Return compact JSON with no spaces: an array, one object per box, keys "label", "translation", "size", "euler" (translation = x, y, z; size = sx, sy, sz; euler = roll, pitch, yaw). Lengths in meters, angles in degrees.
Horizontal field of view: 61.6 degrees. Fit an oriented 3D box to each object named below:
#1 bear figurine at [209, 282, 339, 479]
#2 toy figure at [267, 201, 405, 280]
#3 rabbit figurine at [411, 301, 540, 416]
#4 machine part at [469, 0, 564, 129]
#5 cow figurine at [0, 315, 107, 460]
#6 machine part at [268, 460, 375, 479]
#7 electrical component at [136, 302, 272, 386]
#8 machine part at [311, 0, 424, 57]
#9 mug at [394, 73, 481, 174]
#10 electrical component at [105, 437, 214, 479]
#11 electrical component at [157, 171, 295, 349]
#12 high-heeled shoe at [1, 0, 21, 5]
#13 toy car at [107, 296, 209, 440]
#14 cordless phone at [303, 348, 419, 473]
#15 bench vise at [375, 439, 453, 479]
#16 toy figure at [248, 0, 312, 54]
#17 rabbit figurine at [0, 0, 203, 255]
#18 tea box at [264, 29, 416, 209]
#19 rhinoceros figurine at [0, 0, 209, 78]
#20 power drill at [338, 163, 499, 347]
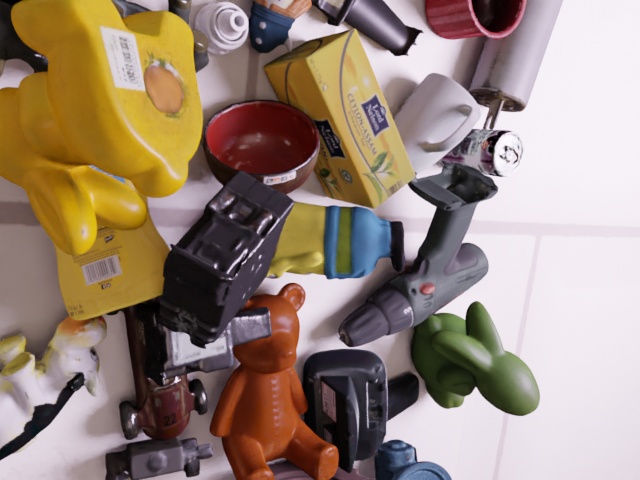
[{"label":"bear figurine","translation":[-0.049,0.154,0.578],"size":[0.120,0.132,0.195],"euler":[-2,108,-34]},{"label":"toy figure","translation":[-0.001,-0.002,0.564],"size":[0.180,0.082,0.089],"euler":[-2,79,5]},{"label":"rabbit figurine","translation":[0.208,0.153,0.699],"size":[0.121,0.170,0.158],"euler":[-38,118,-18]},{"label":"machine part","translation":[0.252,-0.255,0.685],"size":[0.079,0.079,0.243],"euler":[17,92,-32]},{"label":"cow figurine","translation":[-0.258,0.136,0.483],"size":[0.167,0.068,0.098],"euler":[-31,121,-16]},{"label":"machine part","translation":[-0.017,0.297,0.599],"size":[0.179,0.179,0.056],"euler":[4,86,-31]},{"label":"electrical component","translation":[-0.109,0.086,0.516],"size":[0.119,0.048,0.074],"euler":[-13,101,-36]},{"label":"machine part","translation":[0.053,-0.253,0.594],"size":[0.139,0.039,0.084],"euler":[24,81,-30]},{"label":"mug","translation":[0.132,-0.127,0.633],"size":[0.107,0.110,0.080],"euler":[-49,125,3]},{"label":"electrical component","translation":[-0.169,0.233,0.559],"size":[0.102,0.078,0.045],"euler":[-2,84,-29]},{"label":"electrical component","translation":[-0.075,0.011,0.458],"size":[0.058,0.114,0.134],"euler":[31,49,3]},{"label":"high-heeled shoe","translation":[-0.205,-0.272,0.392],"size":[0.248,0.086,0.145],"euler":[-47,142,9]},{"label":"toy car","translation":[-0.165,0.111,0.543],"size":[0.089,0.053,0.202],"euler":[-9,107,-25]},{"label":"cordless phone","translation":[0.070,0.193,0.691],"size":[0.184,0.089,0.146],"euler":[-17,113,-37]},{"label":"bench vise","translation":[0.131,0.382,0.680],"size":[0.129,0.241,0.223],"euler":[14,78,-28]},{"label":"toy figure","translation":[-0.031,-0.259,0.531],"size":[0.057,0.064,0.154],"euler":[33,79,-60]},{"label":"rabbit figurine","translation":[-0.173,-0.077,0.390],"size":[0.122,0.173,0.162],"euler":[-47,127,-63]},{"label":"tea box","translation":[0.022,-0.124,0.569],"size":[0.068,0.098,0.169],"euler":[-36,115,-19]},{"label":"rhinoceros figurine","translation":[-0.185,-0.168,0.439],"size":[0.190,0.112,0.073],"euler":[-5,68,-44]},{"label":"power drill","translation":[0.127,0.020,0.647],"size":[0.232,0.086,0.207],"euler":[-18,127,-31]}]
